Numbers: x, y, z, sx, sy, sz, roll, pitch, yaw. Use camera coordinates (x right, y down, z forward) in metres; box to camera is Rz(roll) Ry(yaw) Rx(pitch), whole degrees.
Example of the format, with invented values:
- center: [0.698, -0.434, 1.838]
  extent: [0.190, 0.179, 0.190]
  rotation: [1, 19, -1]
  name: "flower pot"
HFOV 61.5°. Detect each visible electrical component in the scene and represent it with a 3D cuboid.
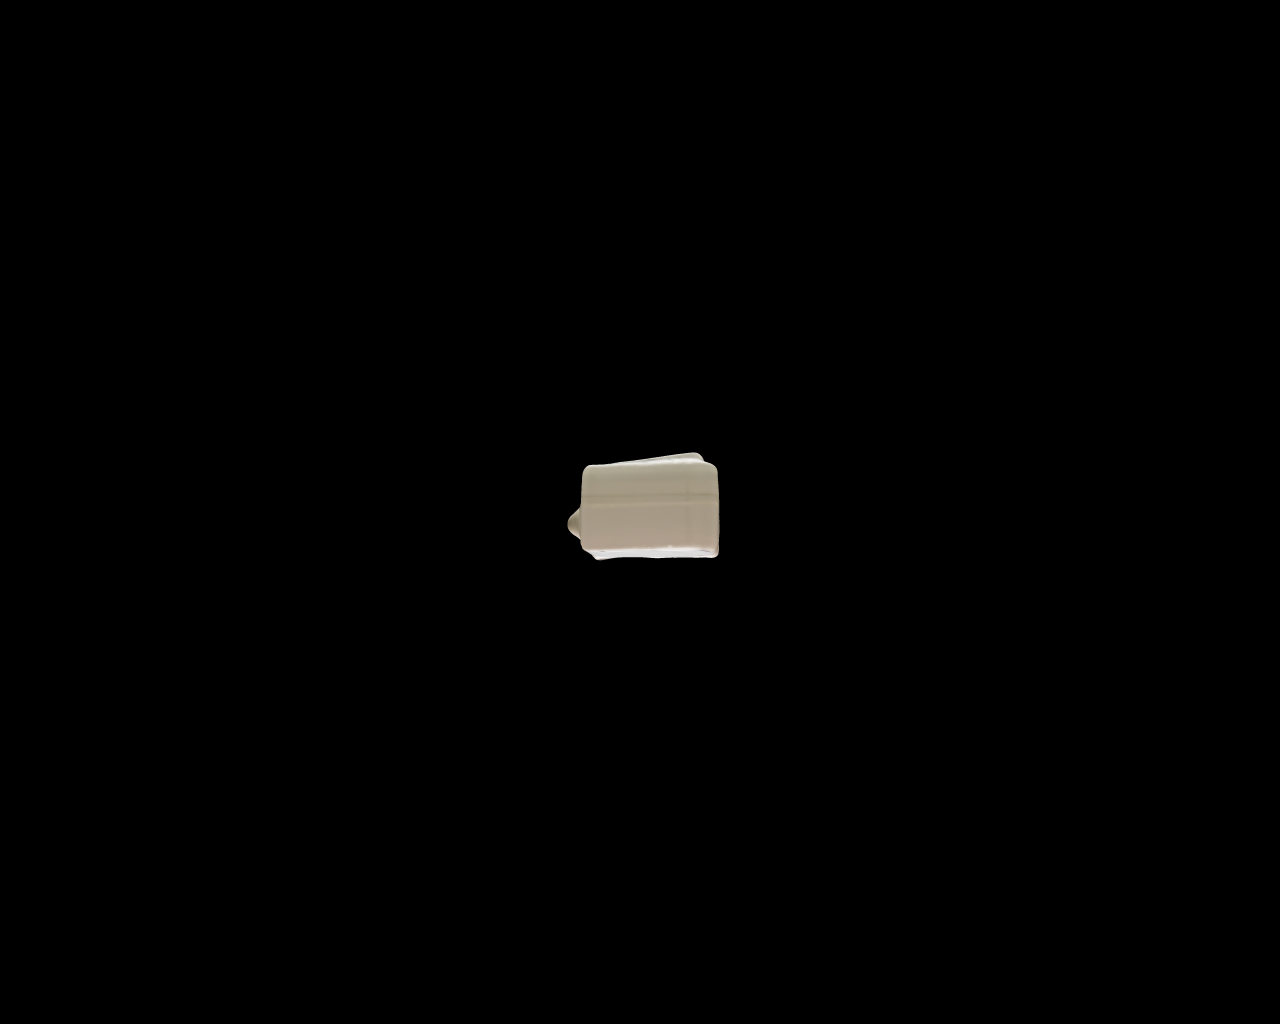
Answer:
- center: [0.001, -0.003, 0.650]
  extent: [0.096, 0.061, 0.061]
  rotation: [-1, -7, 5]
  name: "electrical component"
